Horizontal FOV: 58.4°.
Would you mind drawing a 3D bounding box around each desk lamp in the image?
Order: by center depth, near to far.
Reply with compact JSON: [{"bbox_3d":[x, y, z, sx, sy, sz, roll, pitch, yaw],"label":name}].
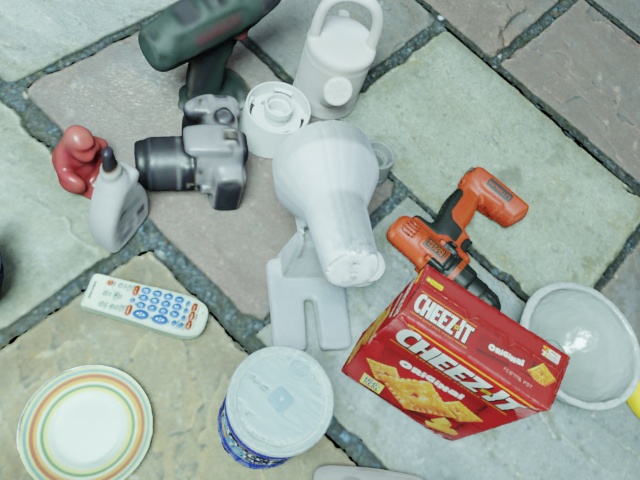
[{"bbox_3d":[0.006,0.002,0.654,0.118,0.213,0.203,-1,65,-15],"label":"desk lamp"}]

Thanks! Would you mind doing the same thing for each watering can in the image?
[{"bbox_3d":[0.029,-0.259,0.801,0.101,0.194,0.172,-10,67,-19],"label":"watering can"}]

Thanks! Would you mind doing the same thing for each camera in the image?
[{"bbox_3d":[-0.166,-0.118,0.733,0.137,0.100,0.143,-4,65,-16],"label":"camera"}]

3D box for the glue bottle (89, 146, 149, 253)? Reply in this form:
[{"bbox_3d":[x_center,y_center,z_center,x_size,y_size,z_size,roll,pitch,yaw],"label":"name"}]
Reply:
[{"bbox_3d":[-0.229,-0.052,0.643,0.037,0.173,0.078,31,61,2],"label":"glue bottle"}]

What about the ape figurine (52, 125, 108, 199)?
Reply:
[{"bbox_3d":[-0.291,-0.103,0.698,0.076,0.092,0.078,41,62,8],"label":"ape figurine"}]

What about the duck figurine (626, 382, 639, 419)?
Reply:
[{"bbox_3d":[0.457,0.199,0.747,0.078,0.086,0.104,-37,78,-27],"label":"duck figurine"}]

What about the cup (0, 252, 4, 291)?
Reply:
[{"bbox_3d":[-0.372,0.031,0.609,0.092,0.095,0.118,21,61,-4],"label":"cup"}]

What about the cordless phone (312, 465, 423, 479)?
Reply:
[{"bbox_3d":[0.072,0.265,0.557,0.148,0.185,0.094,8,62,-10],"label":"cordless phone"}]

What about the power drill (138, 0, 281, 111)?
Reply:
[{"bbox_3d":[-0.125,-0.257,0.751,0.230,0.208,0.075,-35,77,-26],"label":"power drill"}]

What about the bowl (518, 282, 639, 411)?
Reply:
[{"bbox_3d":[0.322,0.143,0.746,0.167,0.074,0.167,6,63,-12],"label":"bowl"}]
